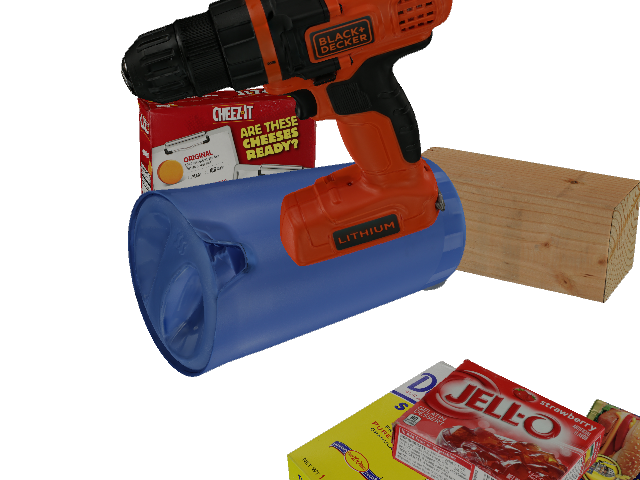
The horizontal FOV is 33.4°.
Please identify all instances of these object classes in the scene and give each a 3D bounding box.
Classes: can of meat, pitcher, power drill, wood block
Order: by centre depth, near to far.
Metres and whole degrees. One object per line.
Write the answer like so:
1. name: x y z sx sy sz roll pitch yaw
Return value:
1. power drill: -0.006 -0.069 0.627 0.184 0.057 0.187 -16 -43 -1
2. can of meat: 0.226 0.173 0.786 0.084 0.057 0.101 22 40 22
3. pitcher: -0.018 0.009 0.812 0.242 0.145 0.149 -14 39 -32
4. wood block: 0.179 -0.020 0.992 0.206 0.090 0.090 13 26 29

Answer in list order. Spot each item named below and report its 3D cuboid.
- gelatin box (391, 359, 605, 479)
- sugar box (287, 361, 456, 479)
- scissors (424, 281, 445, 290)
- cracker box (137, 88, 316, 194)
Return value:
1. gelatin box: 0.093 0.107 0.568 0.089 0.030 0.073 26 38 31
2. sugar box: 0.069 0.178 0.908 0.176 0.048 0.093 -30 47 -24
3. scissors: 0.073 0.042 1.281 0.201 0.016 0.096 -10 41 -42
4. cracker box: -0.091 -0.038 1.049 0.164 0.214 0.072 -7 21 -19
